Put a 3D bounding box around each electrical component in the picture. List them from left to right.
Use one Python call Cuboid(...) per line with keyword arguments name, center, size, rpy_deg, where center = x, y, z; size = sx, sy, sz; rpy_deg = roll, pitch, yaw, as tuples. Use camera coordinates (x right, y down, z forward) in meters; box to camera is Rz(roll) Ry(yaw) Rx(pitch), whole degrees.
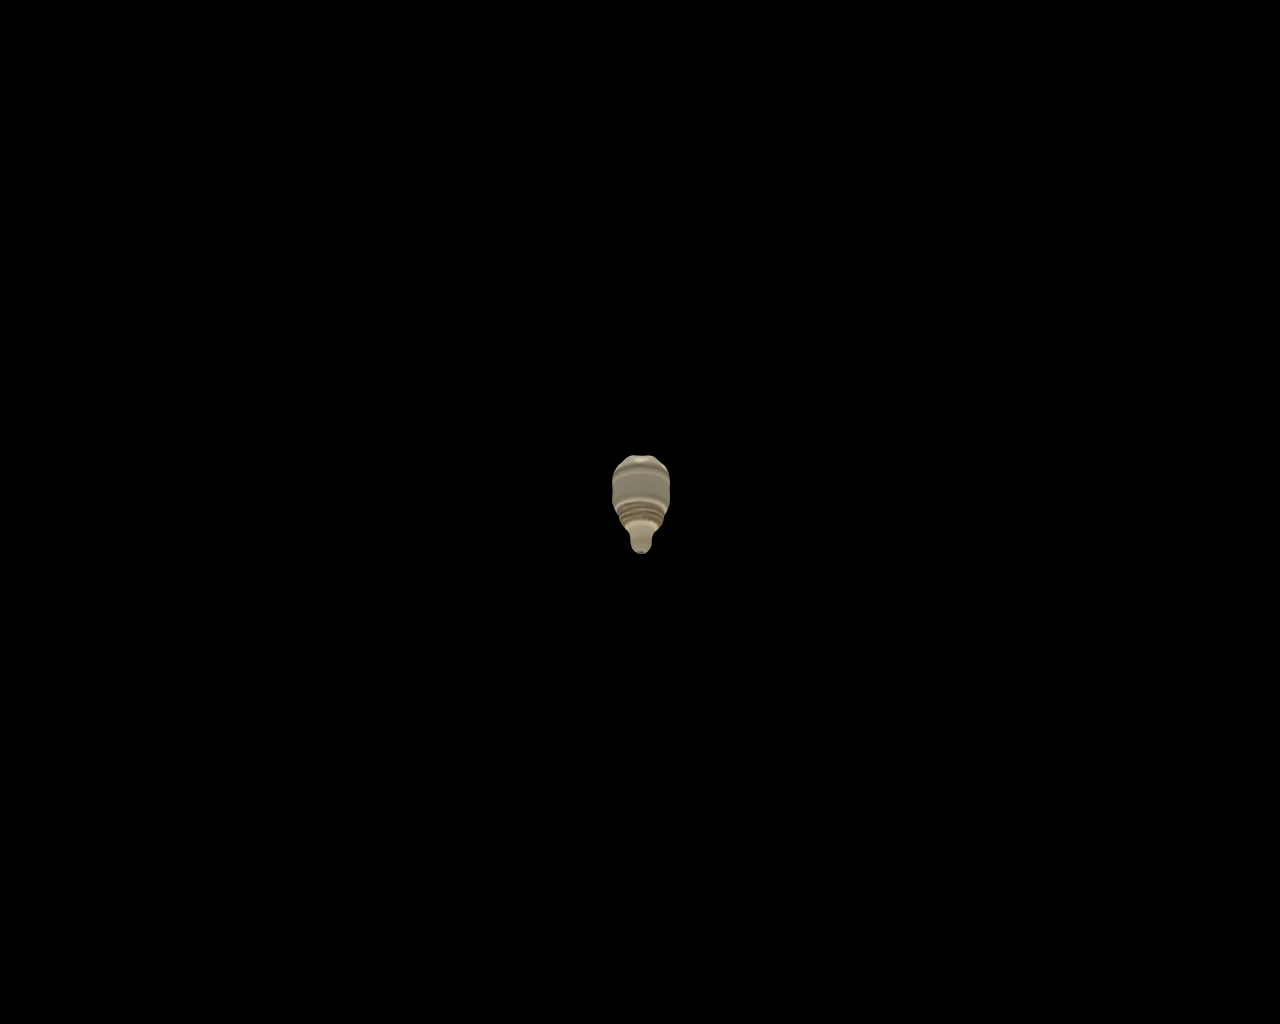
Cuboid(name="electrical component", center=(0.001, -0.003, 0.650), size=(0.035, 0.061, 0.035), rpy_deg=(0, -26, 0))
